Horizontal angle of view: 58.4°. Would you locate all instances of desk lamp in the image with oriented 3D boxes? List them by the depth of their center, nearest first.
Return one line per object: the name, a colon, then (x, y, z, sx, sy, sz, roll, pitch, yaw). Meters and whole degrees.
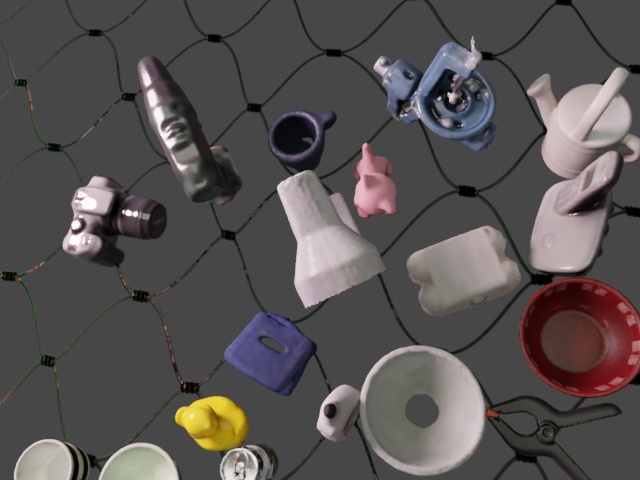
desk lamp: (0.007, 0.003, 0.810, 0.118, 0.214, 0.203, -25, 70, 2)

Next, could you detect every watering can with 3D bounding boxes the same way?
watering can: (0.375, -0.171, 0.810, 0.172, 0.194, 0.101, 15, 76, 14)

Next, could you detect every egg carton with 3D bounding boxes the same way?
egg carton: (0.209, 0.047, 0.836, 0.150, 0.069, 0.107, -22, 70, 3)

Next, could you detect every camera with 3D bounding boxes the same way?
camera: (-0.334, -0.029, 0.940, 0.136, 0.101, 0.143, 10, 75, 13)

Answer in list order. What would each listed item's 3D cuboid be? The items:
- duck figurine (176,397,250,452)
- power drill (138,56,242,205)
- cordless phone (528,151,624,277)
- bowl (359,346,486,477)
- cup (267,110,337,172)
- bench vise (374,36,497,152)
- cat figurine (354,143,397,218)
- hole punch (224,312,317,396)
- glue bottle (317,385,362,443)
duck figurine: (-0.158, 0.264, 0.824, 0.104, 0.086, 0.077, 13, 75, 14)
power drill: (-0.199, -0.147, 0.896, 0.075, 0.209, 0.229, -27, 70, 1)
cordless phone: (0.351, -0.032, 0.775, 0.094, 0.185, 0.148, 14, 76, 14)
bowl: (0.140, 0.233, 0.787, 0.167, 0.075, 0.167, -3, 72, 9)
cup: (-0.020, -0.158, 0.928, 0.118, 0.095, 0.091, -33, 70, -1)
bench vise: (0.166, -0.223, 0.850, 0.207, 0.220, 0.121, 15, 76, 14)
cat figurine: (0.082, -0.086, 0.875, 0.067, 0.118, 0.128, -10, 71, 7)
hole punch: (-0.071, 0.162, 0.838, 0.108, 0.091, 0.101, 27, 79, 17)
glue bottle: (0.022, 0.229, 0.757, 0.037, 0.173, 0.078, 22, 78, 16)
